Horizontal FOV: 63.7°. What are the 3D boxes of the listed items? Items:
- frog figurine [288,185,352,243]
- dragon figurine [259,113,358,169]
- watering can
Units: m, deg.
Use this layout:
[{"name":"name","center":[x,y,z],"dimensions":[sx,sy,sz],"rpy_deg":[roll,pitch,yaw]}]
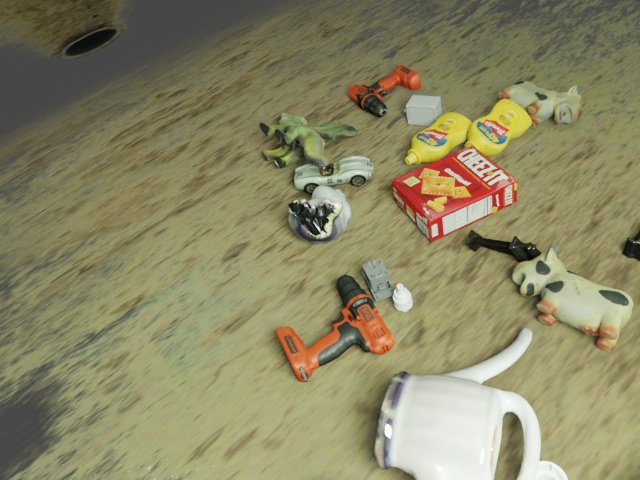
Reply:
[{"name":"frog figurine","center":[0.004,-0.058,1.162],"dimensions":[0.137,0.122,0.161],"rpy_deg":[-18,6,12]},{"name":"dragon figurine","center":[-0.012,-0.271,1.347],"dimensions":[0.245,0.119,0.415],"rpy_deg":[-24,34,-27]},{"name":"watering can","center":[0.209,0.246,0.768],"dimensions":[0.224,0.102,0.355],"rpy_deg":[4,34,23]}]
